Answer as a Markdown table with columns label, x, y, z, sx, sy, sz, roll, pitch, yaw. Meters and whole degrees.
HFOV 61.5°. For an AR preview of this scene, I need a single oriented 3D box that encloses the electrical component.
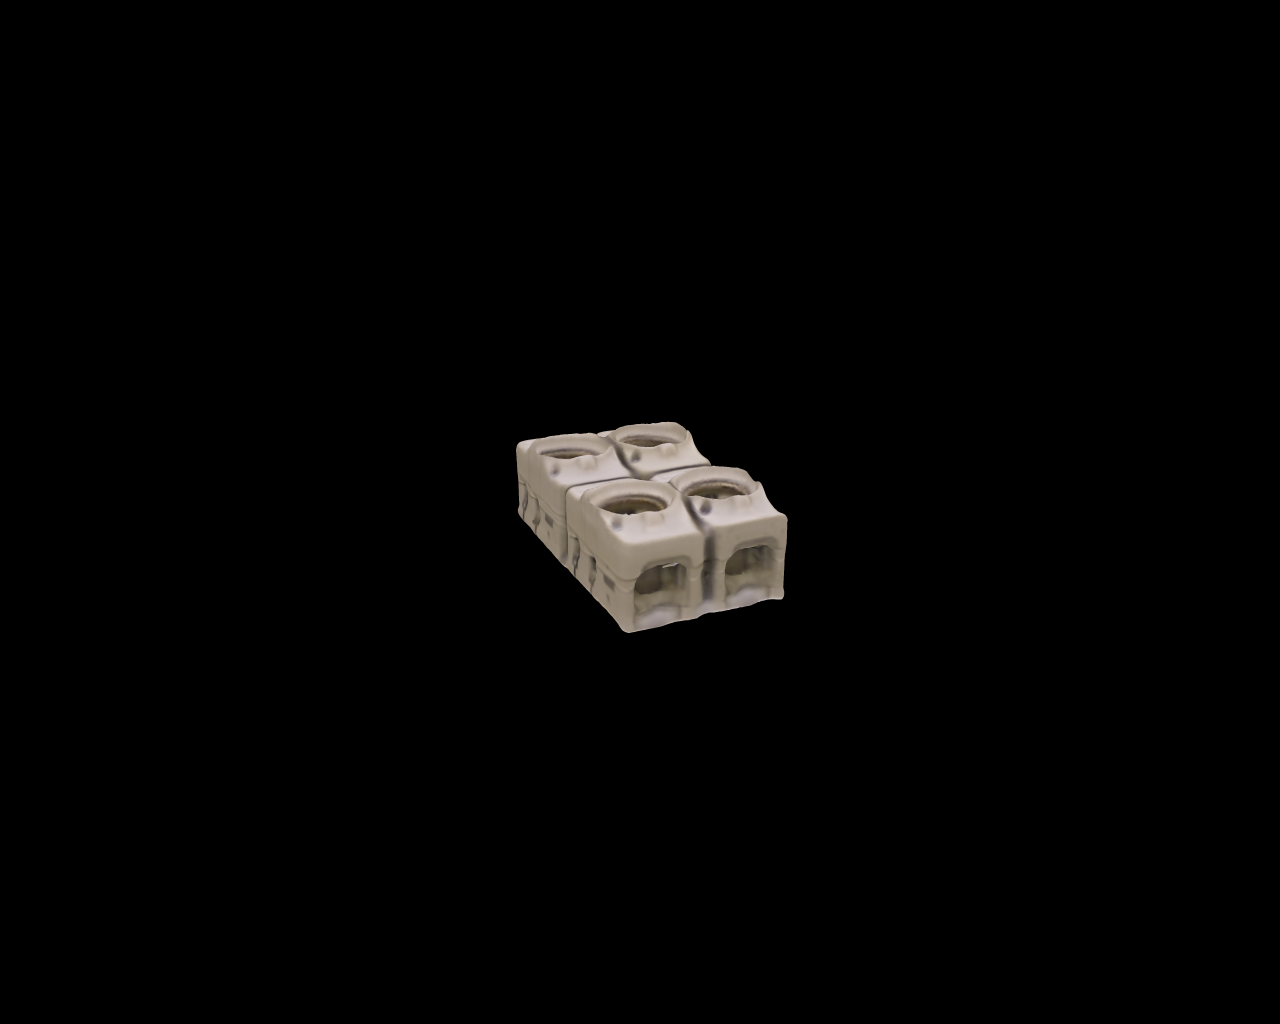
| label | x | y | z | sx | sy | sz | roll | pitch | yaw |
| --- | --- | --- | --- | --- | --- | --- | --- | --- | --- |
| electrical component | 0.001 | -0.003 | 0.650 | 0.105 | 0.060 | 0.186 | -10 | 24 | -22 |
